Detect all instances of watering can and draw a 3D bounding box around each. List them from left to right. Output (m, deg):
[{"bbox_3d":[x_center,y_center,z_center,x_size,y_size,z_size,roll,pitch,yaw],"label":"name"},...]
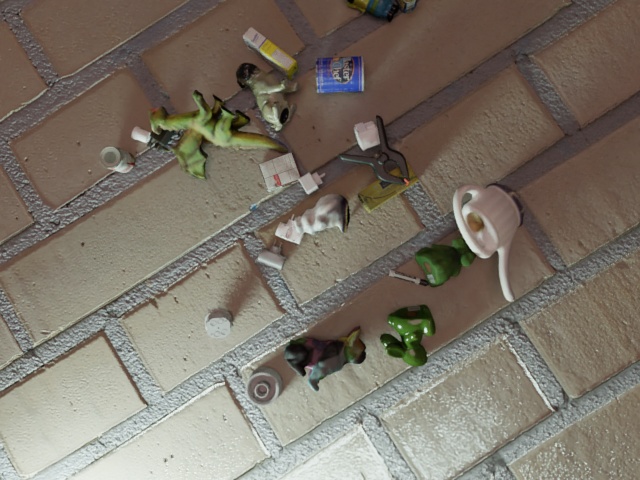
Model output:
[{"bbox_3d":[0.501,-0.019,1.466,0.227,0.346,0.103,-36,7,-30],"label":"watering can"}]

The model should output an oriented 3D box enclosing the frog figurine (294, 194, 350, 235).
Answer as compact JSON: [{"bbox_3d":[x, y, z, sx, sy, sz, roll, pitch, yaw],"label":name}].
[{"bbox_3d":[0.005,-0.076,1.511,0.159,0.120,0.141,3,43,7],"label":"frog figurine"}]

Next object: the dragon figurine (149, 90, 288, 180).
[{"bbox_3d":[-0.325,-0.295,1.552,0.408,0.241,0.123,34,11,-10],"label":"dragon figurine"}]
